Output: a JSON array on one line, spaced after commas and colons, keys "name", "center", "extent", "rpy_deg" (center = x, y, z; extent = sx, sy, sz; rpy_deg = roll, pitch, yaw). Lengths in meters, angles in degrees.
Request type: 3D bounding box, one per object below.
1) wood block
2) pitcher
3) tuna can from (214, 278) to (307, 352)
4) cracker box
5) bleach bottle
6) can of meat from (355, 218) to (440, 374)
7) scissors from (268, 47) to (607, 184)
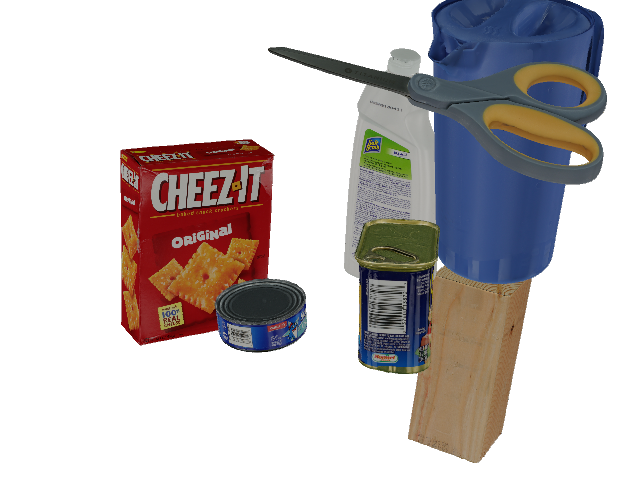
[{"name": "wood block", "center": [0.169, 0.132, 1.208], "extent": [0.090, 0.206, 0.090], "rpy_deg": [16, 22, 23]}, {"name": "pitcher", "center": [0.169, -0.091, 0.943], "extent": [0.149, 0.243, 0.145], "rpy_deg": [4, 31, 8]}, {"name": "tuna can", "center": [-0.055, 0.070, 1.004], "extent": [0.086, 0.034, 0.086], "rpy_deg": [-4, 26, 2]}, {"name": "cracker box", "center": [-0.141, 0.001, 1.218], "extent": [0.163, 0.214, 0.072], "rpy_deg": [-8, 24, -29]}, {"name": "bleach bottle", "center": [0.082, -0.072, 1.092], "extent": [0.103, 0.251, 0.068], "rpy_deg": [15, 34, 16]}, {"name": "can of meat", "center": [0.056, 0.039, 0.774], "extent": [0.057, 0.084, 0.102], "rpy_deg": [3, 18, 7]}, {"name": "scissors", "center": [0.077, -0.094, 0.619], "extent": [0.202, 0.016, 0.096], "rpy_deg": [30, 55, 21]}]
